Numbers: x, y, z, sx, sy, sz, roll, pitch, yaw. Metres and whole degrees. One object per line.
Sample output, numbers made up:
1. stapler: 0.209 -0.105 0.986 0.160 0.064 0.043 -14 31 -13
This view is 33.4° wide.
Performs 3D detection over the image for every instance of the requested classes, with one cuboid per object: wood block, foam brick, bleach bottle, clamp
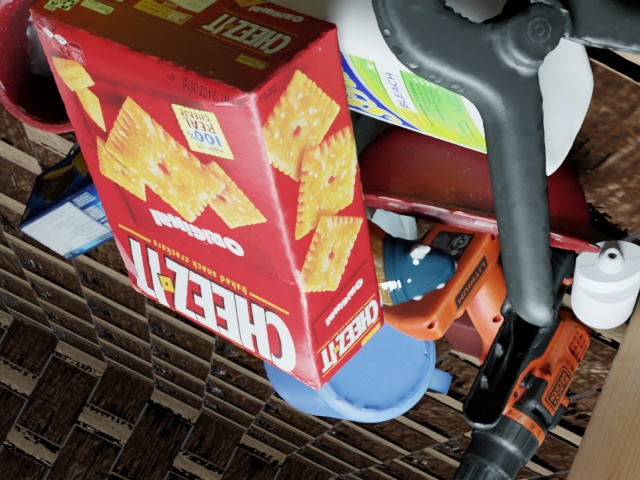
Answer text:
1. wood block: 0.234 0.136 0.695 0.090 0.206 0.091 31 163 -13
2. foam brick: 0.131 0.062 0.889 0.051 0.053 0.078 15 160 34
3. bleach bottle: 0.011 -0.106 0.571 0.251 0.068 0.102 18 164 34
4. clamp: 0.097 -0.089 0.442 0.210 0.164 0.036 53 -179 -11
5. clamp: 0.142 0.038 0.708 0.039 0.171 0.120 25 124 12

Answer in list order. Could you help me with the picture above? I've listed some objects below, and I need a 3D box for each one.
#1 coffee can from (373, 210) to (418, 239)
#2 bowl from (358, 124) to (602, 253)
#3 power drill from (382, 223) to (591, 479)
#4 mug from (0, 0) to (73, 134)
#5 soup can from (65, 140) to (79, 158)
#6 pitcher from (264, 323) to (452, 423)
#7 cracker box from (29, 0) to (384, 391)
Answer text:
1. coffee can: -0.005 0.001 0.829 0.102 0.102 0.141 35 161 -24
2. bowl: 0.088 -0.036 0.620 0.162 0.055 0.162 13 180 0
3. power drill: 0.120 0.090 0.801 0.057 0.184 0.187 6 144 46
4. mug: -0.145 -0.129 0.674 0.093 0.081 0.117 48 117 -1
5. soup can: -0.186 -0.053 0.998 0.102 0.068 0.069 34 161 -25
6. pitcher: 0.035 0.104 0.965 0.145 0.149 0.243 65 170 0
7. cracker box: -0.058 -0.034 0.587 0.164 0.072 0.214 25 144 32
